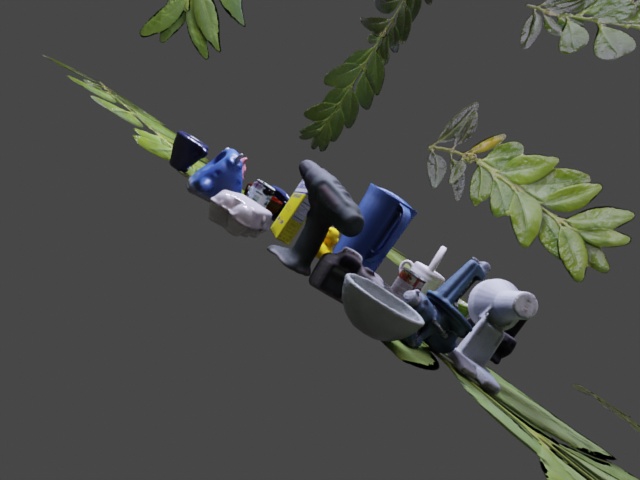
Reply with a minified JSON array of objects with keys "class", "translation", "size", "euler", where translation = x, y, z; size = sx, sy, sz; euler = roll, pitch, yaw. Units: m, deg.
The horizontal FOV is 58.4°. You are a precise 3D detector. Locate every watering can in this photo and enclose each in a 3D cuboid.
[{"class":"watering can","translation":[0.315,0.107,1.646],"size":[0.173,0.194,0.101],"euler":[31,7,-8]}]

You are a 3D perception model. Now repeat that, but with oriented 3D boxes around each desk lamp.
[{"class":"desk lamp","translation":[0.376,0.192,1.235],"size":[0.118,0.213,0.203],"euler":[31,7,-4]}]

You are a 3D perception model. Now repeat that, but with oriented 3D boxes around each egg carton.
[{"class":"egg carton","translation":[-0.166,-0.052,1.202],"size":[0.107,0.069,0.151],"euler":[33,7,13]}]

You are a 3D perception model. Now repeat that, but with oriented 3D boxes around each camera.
[{"class":"camera","translation":[0.058,0.070,1.184],"size":[0.143,0.101,0.137],"euler":[31,7,-7]}]

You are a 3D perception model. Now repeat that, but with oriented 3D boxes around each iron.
[{"class":"iron","translation":[-0.240,-0.165,1.375],"size":[0.119,0.141,0.257],"euler":[28,8,-24]}]

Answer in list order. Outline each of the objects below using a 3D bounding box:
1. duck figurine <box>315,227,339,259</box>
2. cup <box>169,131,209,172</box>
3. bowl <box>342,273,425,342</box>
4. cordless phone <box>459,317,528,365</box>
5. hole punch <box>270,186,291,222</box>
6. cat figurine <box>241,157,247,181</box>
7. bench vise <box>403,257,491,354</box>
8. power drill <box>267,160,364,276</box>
[{"class":"duck figurine","translation":[0.014,0.005,1.507],"size":[0.077,0.086,0.105],"euler":[35,8,26]},{"class":"cup","translation":[-0.346,-0.221,1.507],"size":[0.117,0.095,0.092],"euler":[37,9,36]},{"class":"bowl","translation":[0.101,0.133,1.033],"size":[0.167,0.074,0.167],"euler":[31,7,-4]},{"class":"cordless phone","translation":[0.480,0.227,1.557],"size":[0.147,0.185,0.094],"euler":[31,7,-5]},{"class":"hole punch","translation":[-0.109,-0.095,1.662],"size":[0.108,0.091,0.101],"euler":[37,9,39]},{"class":"cat figurine","translation":[-0.244,-0.184,1.584],"size":[0.067,0.117,0.128],"euler":[31,7,-2]},{"class":"bench vise","translation":[0.259,0.127,1.158],"size":[0.121,0.219,0.208],"euler":[35,8,30]},{"class":"power drill","translation":[-0.017,-0.042,1.194],"size":[0.076,0.208,0.228],"euler":[24,10,-48]}]
